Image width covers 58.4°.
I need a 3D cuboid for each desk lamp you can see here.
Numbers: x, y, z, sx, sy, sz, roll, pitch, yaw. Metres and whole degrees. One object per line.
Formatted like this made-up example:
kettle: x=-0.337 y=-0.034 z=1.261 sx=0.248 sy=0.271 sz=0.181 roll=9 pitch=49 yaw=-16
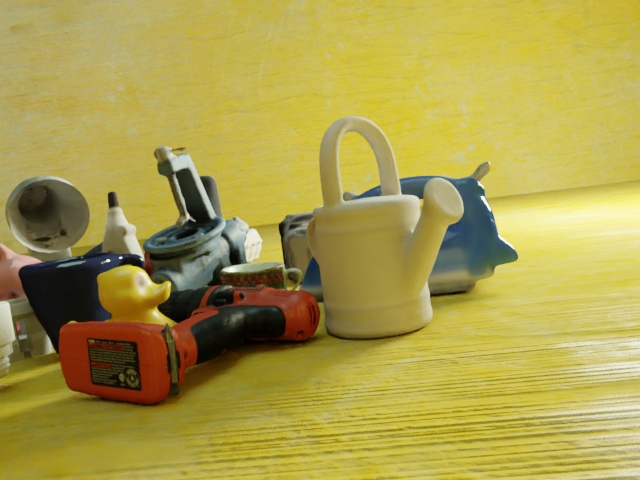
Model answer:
desk lamp: x=-0.465 y=-0.001 z=0.969 sx=0.118 sy=0.213 sz=0.202 roll=-11 pitch=6 yaw=-35

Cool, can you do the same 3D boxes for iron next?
iron: x=0.092 y=-0.009 z=0.683 sx=0.258 sy=0.141 sz=0.119 roll=-7 pitch=5 yaw=6

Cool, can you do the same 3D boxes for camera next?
camera: x=0.008 y=0.003 z=0.903 sx=0.137 sy=0.101 sz=0.143 roll=-8 pitch=5 yaw=-9

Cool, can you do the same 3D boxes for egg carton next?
egg carton: x=-0.184 y=0.017 z=1.204 sx=0.107 sy=0.069 sz=0.150 roll=-6 pitch=5 yaw=7

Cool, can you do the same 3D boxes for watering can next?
watering can: x=0.050 y=-0.017 z=0.522 sx=0.172 sy=0.194 sz=0.101 roll=-5 pitch=6 yaw=27

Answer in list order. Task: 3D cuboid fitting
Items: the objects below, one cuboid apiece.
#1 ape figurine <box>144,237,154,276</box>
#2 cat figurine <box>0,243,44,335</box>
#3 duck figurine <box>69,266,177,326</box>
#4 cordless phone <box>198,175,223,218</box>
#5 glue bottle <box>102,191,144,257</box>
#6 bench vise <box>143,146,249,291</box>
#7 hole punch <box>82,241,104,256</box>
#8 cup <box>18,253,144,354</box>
ape figurine: x=-0.260 y=0.038 z=0.930 sx=0.078 sy=0.092 sz=0.076 roll=-9 pitch=6 yaw=-26
cat figurine: x=-0.350 y=0.060 z=0.652 sx=0.127 sy=0.118 sz=0.067 roll=-3 pitch=6 yaw=37
duck figurine: x=-0.178 y=0.067 z=0.514 sx=0.105 sy=0.086 sz=0.077 roll=-8 pitch=5 yaw=-15
cordless phone: x=-0.244 y=-0.022 z=1.065 sx=0.147 sy=0.185 sz=0.094 roll=-8 pitch=5 yaw=-7
glue bottle: x=-0.339 y=0.004 z=0.971 sx=0.078 sy=0.173 sz=0.037 roll=-5 pitch=5 yaw=21
bench vise: x=-0.190 y=-0.029 z=0.859 sx=0.121 sy=0.220 sz=0.208 roll=-6 pitch=5 yaw=10
hole punch: x=-0.447 y=0.044 z=1.146 sx=0.101 sy=0.091 sz=0.108 roll=-7 pitch=5 yaw=0
cup: x=-0.234 y=0.063 z=0.582 sx=0.118 sy=0.095 sz=0.091 roll=-10 pitch=6 yaw=-30
